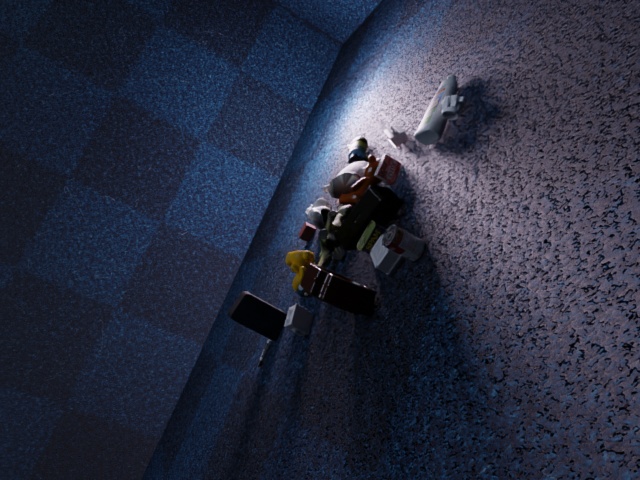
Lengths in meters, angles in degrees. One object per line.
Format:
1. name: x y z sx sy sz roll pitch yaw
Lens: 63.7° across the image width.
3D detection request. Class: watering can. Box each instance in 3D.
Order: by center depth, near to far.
1. watering can: 0.102 -0.232 2.082 0.343 0.103 0.228 -26 12 37

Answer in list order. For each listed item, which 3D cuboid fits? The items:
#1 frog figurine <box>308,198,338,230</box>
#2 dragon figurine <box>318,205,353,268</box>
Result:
1. frog figurine: 0.007 -0.112 2.216 0.161 0.138 0.121 35 128 55
2. dragon figurine: 0.039 0.026 2.041 0.240 0.122 0.414 110 -175 -79
